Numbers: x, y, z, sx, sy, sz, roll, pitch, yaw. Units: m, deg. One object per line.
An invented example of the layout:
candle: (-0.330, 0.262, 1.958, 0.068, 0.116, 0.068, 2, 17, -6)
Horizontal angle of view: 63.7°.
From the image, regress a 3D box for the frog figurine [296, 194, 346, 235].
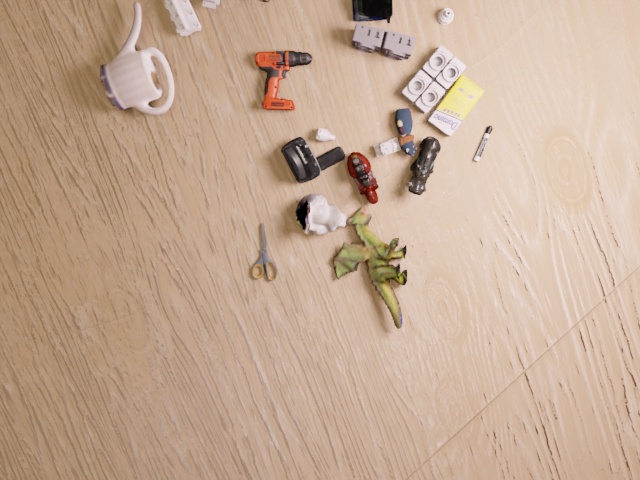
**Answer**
frog figurine: (0.005, -0.086, 1.709, 0.160, 0.122, 0.137, -6, 92, -32)

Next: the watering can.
watering can: (-0.599, -0.558, 1.648, 0.224, 0.105, 0.345, -18, 98, 6)

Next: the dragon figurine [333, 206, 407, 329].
dragon figurine: (0.163, 0.093, 1.731, 0.243, 0.123, 0.408, 3, 98, 20)
